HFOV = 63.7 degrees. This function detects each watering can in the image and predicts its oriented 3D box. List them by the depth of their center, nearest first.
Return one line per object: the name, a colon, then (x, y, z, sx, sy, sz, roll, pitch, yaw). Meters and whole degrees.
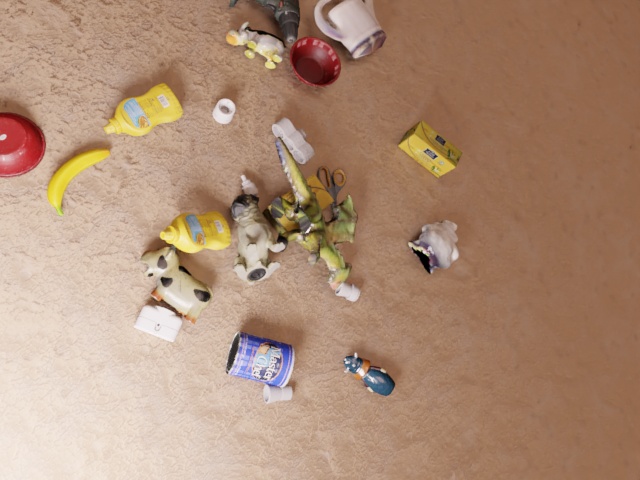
watering can: (0.129, -0.699, 1.624, 0.353, 0.102, 0.224, -39, 94, -36)

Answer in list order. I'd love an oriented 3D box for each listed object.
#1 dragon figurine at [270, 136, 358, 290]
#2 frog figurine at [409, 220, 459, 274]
dragon figurine: (0.004, -0.067, 1.340, 0.244, 0.122, 0.410, -10, 93, -48)
frog figurine: (0.357, 0.005, 1.512, 0.161, 0.120, 0.139, -37, 73, -15)
